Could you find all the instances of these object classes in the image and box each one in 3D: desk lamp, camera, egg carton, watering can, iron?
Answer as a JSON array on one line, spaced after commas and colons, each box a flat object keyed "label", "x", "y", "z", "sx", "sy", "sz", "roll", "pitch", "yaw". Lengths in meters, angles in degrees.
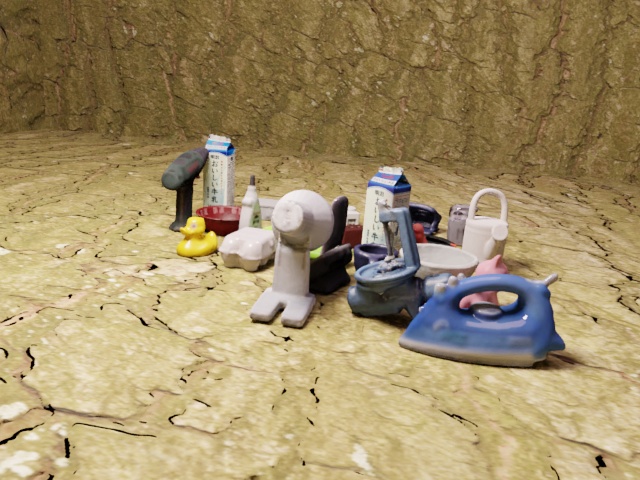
[{"label": "desk lamp", "x": -0.047, "y": 0.021, "z": 1.048, "sx": 0.117, "sy": 0.213, "sz": 0.203, "roll": 6, "pitch": 16, "yaw": 8}, {"label": "camera", "x": 0.427, "y": -0.043, "z": 1.606, "sx": 0.136, "sy": 0.101, "sz": 0.143, "roll": 8, "pitch": 16, "yaw": 12}, {"label": "egg carton", "x": -0.154, "y": 0.018, "z": 1.294, "sx": 0.107, "sy": 0.069, "sz": 0.150, "roll": 9, "pitch": 17, "yaw": 17}, {"label": "watering can", "x": 0.400, "y": -0.025, "z": 1.361, "sx": 0.101, "sy": 0.194, "sz": 0.172, "roll": -3, "pitch": 17, "yaw": -25}, {"label": "iron", "x": 0.262, "y": 0.115, "z": 0.928, "sx": 0.258, "sy": 0.141, "sz": 0.118, "roll": 3, "pitch": 16, "yaw": -4}]

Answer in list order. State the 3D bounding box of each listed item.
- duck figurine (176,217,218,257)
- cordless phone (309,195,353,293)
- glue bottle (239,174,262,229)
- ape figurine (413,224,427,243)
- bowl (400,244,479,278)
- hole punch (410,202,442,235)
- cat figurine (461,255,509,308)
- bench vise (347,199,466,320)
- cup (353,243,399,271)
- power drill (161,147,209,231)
[{"label": "duck figurine", "x": -0.286, "y": -0.012, "z": 1.338, "sx": 0.077, "sy": 0.086, "sz": 0.105, "roll": 17, "pitch": 20, "yaw": 38}, {"label": "cordless phone", "x": 0.011, "y": 0.004, "z": 1.174, "sx": 0.094, "sy": 0.185, "sz": 0.148, "roll": 11, "pitch": 17, "yaw": 23}, {"label": "glue bottle", "x": -0.174, "y": -0.079, "z": 1.444, "sx": 0.037, "sy": 0.173, "sz": 0.078, "roll": 9, "pitch": 17, "yaw": 17}, {"label": "ape figurine", "x": 0.232, "y": 0.005, "z": 1.402, "sx": 0.077, "sy": 0.092, "sz": 0.076, "roll": 16, "pitch": 20, "yaw": 36}, {"label": "bowl", "x": 0.250, "y": 0.065, "z": 1.226, "sx": 0.167, "sy": 0.075, "sz": 0.167, "roll": 4, "pitch": 16, "yaw": -1}, {"label": "hole punch", "x": 0.297, "y": -0.070, "z": 1.683, "sx": 0.108, "sy": 0.091, "sz": 0.101, "roll": 13, "pitch": 18, "yaw": 28}, {"label": "cat figurine", "x": 0.318, "y": 0.084, "z": 1.096, "sx": 0.067, "sy": 0.118, "sz": 0.128, "roll": 17, "pitch": 20, "yaw": 38}, {"label": "bench vise", "x": 0.159, "y": 0.040, "z": 1.023, "sx": 0.207, "sy": 0.220, "sz": 0.121, "roll": 3, "pitch": 16, "yaw": -2}, {"label": "cup", "x": 0.108, "y": 0.066, "z": 1.148, "sx": 0.091, "sy": 0.095, "sz": 0.118, "roll": 6, "pitch": 16, "yaw": 7}, {"label": "power drill", "x": -0.352, "y": -0.135, "z": 1.529, "sx": 0.075, "sy": 0.208, "sz": 0.230, "roll": 6, "pitch": 16, "yaw": 8}]
